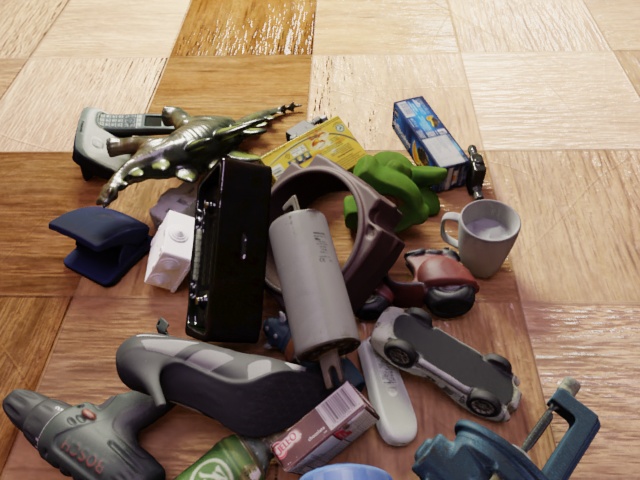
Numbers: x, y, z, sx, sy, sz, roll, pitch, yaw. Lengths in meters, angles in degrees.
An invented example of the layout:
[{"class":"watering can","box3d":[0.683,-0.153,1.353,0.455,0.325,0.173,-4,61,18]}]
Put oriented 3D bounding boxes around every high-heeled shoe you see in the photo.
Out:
[{"class":"high-heeled shoe","box3d":[-0.110,0.157,0.639,0.248,0.086,0.145,9,13,-28]}]

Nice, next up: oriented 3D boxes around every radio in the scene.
[{"class":"radio","box3d":[-0.124,0.018,0.711,0.073,0.131,0.229,9,79,-26]}]

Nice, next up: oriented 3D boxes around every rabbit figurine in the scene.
[{"class":"rabbit figurine","box3d":[0.125,-0.097,0.877,0.159,0.121,0.170,8,36,5]}]

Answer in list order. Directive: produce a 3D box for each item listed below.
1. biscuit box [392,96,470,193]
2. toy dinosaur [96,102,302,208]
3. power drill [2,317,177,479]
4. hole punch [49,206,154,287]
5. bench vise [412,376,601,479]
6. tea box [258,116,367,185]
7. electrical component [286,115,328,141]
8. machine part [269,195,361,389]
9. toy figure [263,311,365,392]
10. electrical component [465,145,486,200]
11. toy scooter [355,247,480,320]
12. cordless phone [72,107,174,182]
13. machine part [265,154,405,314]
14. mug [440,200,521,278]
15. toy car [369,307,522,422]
[{"class":"biscuit box","box3d":[0.195,-0.177,0.970,0.059,0.062,0.203,-15,50,-9]},{"class":"toy dinosaur","box3d":[-0.197,-0.168,0.933,0.199,0.104,0.471,10,36,24]},{"class":"power drill","box3d":[-0.249,0.194,0.668,0.232,0.085,0.207,31,54,24]},{"class":"hole punch","box3d":[-0.340,-0.007,0.839,0.142,0.092,0.116,19,50,22]},{"class":"bench vise","box3d":[0.229,0.254,0.569,0.224,0.128,0.240,34,66,28]},{"class":"tea box","box3d":[-0.014,-0.127,0.915,0.170,0.068,0.098,-31,81,-23]},{"class":"electrical component","box3d":[-0.020,-0.199,1.010,0.102,0.045,0.078,-33,57,-22]},{"class":"machine part","box3d":[-0.009,0.053,0.637,0.079,0.079,0.243,-11,64,-6]},{"class":"toy figure","box3d":[-0.013,0.153,0.704,0.155,0.057,0.064,37,81,25]},{"class":"electrical component","box3d":[0.264,-0.113,0.911,0.021,0.063,0.094,-2,51,0]},{"class":"toy scooter","box3d":[0.131,0.046,0.778,0.184,0.075,0.135,-4,52,5]},{"class":"cordless phone","box3d":[-0.347,-0.180,0.989,0.184,0.088,0.147,-5,49,-8]},{"class":"machine part","box3d":[-0.002,-0.002,0.751,0.201,0.087,0.201,42,100,35]},{"class":"mug","box3d":[0.229,0.004,0.788,0.110,0.107,0.081,12,50,18]},{"class":"toy car","box3d":[0.160,0.154,0.682,0.202,0.056,0.073,31,50,7]}]
